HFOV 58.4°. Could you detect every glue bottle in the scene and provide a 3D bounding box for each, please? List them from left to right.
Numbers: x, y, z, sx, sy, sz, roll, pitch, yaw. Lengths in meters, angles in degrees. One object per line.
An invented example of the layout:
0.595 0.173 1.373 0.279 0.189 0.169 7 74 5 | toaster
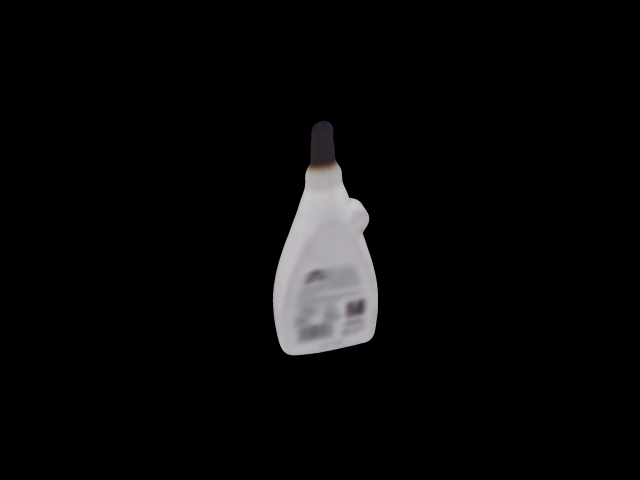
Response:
0.004 0.001 0.400 0.078 0.173 0.037 -8 31 -12 | glue bottle
